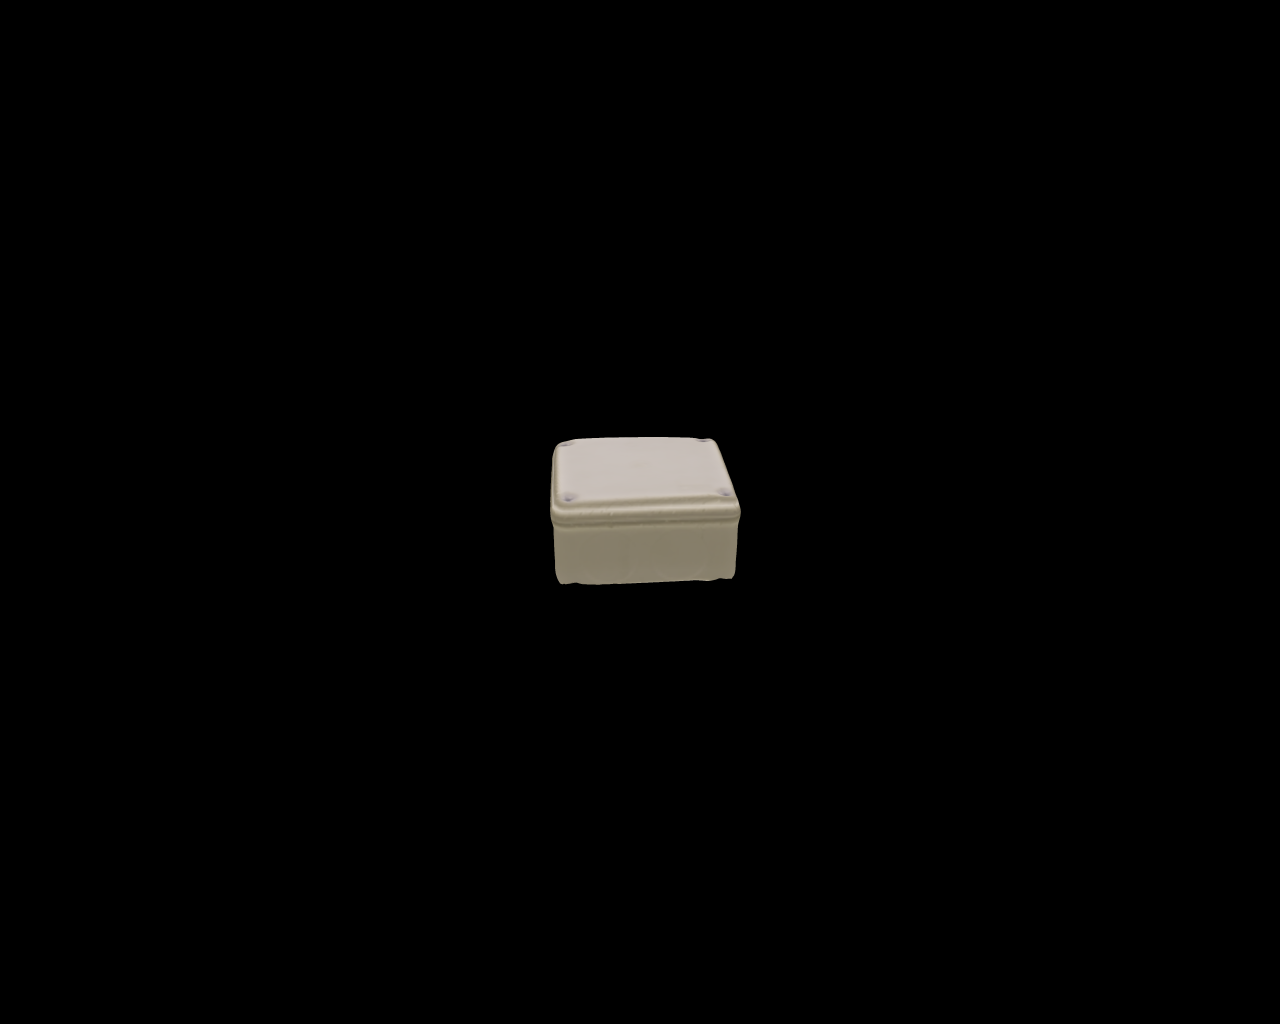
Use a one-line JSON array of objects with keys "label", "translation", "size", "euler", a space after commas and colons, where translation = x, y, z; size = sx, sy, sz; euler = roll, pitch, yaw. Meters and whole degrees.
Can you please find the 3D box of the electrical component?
[{"label": "electrical component", "translation": [0.001, -0.003, 0.650], "size": [0.109, 0.056, 0.109], "euler": [-1, 24, -3]}]
